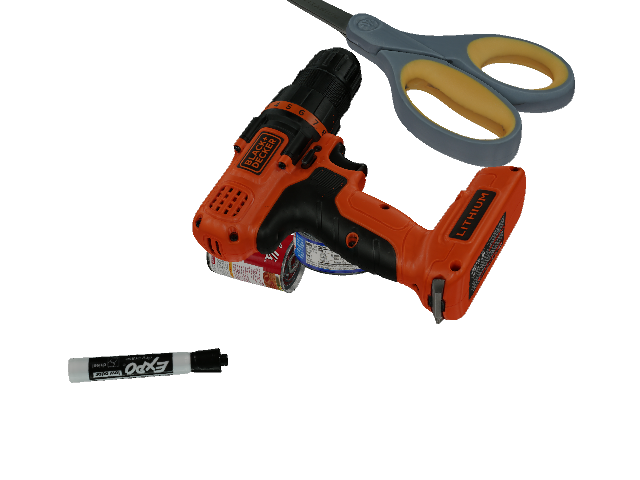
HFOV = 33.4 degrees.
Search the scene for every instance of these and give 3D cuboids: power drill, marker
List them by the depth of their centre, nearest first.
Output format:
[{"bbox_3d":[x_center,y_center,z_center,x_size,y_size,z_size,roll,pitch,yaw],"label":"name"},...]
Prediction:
[{"bbox_3d":[0.034,-0.039,0.699,0.188,0.184,0.057,21,-28,22],"label":"power drill"},{"bbox_3d":[-0.132,0.096,0.821,0.121,0.020,0.020,-4,0,-4],"label":"marker"}]

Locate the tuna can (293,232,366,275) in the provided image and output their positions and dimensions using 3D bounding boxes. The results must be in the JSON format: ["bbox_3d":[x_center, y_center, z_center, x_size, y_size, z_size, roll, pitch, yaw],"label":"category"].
[{"bbox_3d":[0.019,-0.004,0.922,0.086,0.034,0.086,-1,28,0],"label":"tuna can"}]

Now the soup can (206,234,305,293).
[{"bbox_3d":[-0.075,0.017,1.263,0.102,0.068,0.068,14,5,20],"label":"soup can"}]

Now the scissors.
[{"bbox_3d":[0.043,-0.102,0.525,0.096,0.016,0.202,-20,47,-21],"label":"scissors"}]
